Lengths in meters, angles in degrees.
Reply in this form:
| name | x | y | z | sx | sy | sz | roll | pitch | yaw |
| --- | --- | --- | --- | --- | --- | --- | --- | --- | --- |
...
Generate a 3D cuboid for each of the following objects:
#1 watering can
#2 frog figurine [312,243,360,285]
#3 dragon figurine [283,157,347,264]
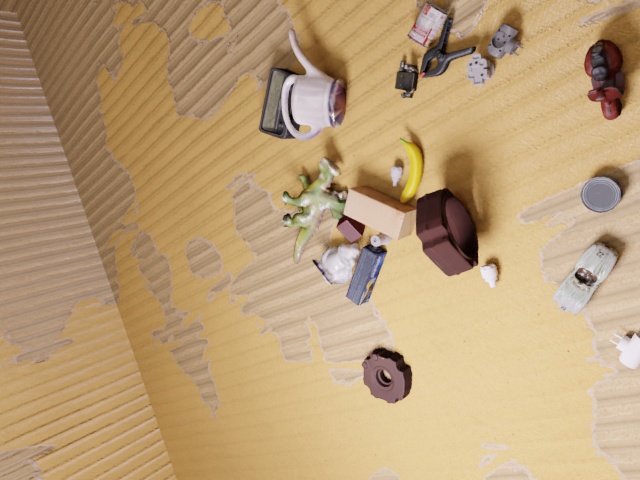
| name | x | y | z | sx | sy | sz | roll | pitch | yaw |
| --- | --- | --- | --- | --- | --- | --- | --- | --- | --- |
| watering can | -0.022 | -0.486 | 1.640 | 0.225 | 0.105 | 0.342 | 11 | 111 | 21 |
| frog figurine | 0.074 | 0.067 | 1.714 | 0.159 | 0.121 | 0.140 | -40 | 37 | 8 |
| dragon figurine | 0.005 | -0.088 | 1.744 | 0.243 | 0.124 | 0.403 | 11 | 115 | 29 |
